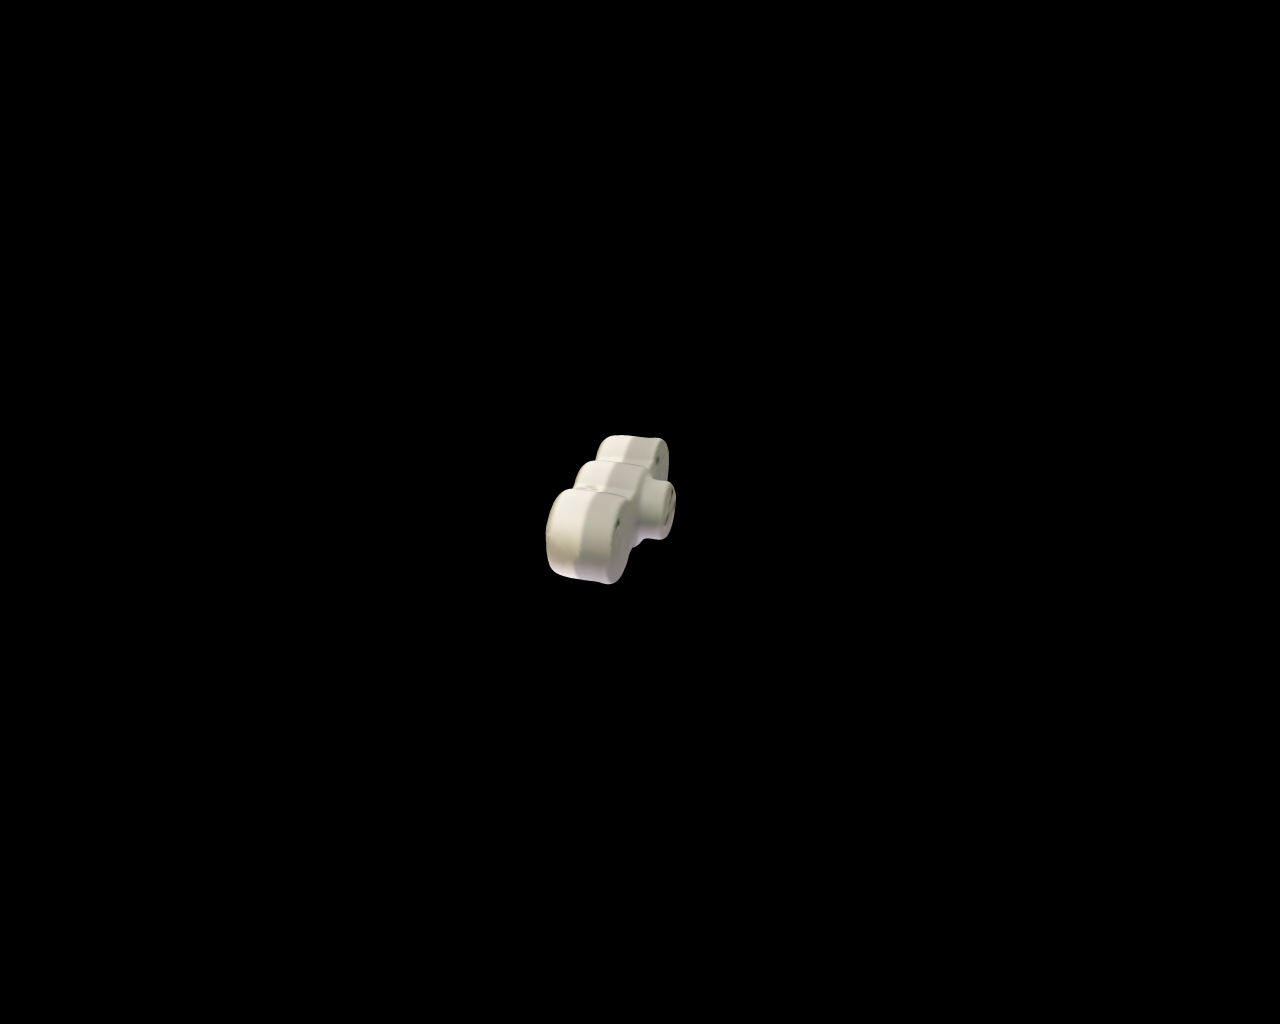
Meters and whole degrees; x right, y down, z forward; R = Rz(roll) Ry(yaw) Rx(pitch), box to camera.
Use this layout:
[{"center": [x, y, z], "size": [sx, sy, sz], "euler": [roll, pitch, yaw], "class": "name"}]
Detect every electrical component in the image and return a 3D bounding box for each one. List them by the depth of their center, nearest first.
[{"center": [0.001, -0.003, 0.650], "size": [0.074, 0.052, 0.138], "euler": [7, 27, 14], "class": "electrical component"}]
